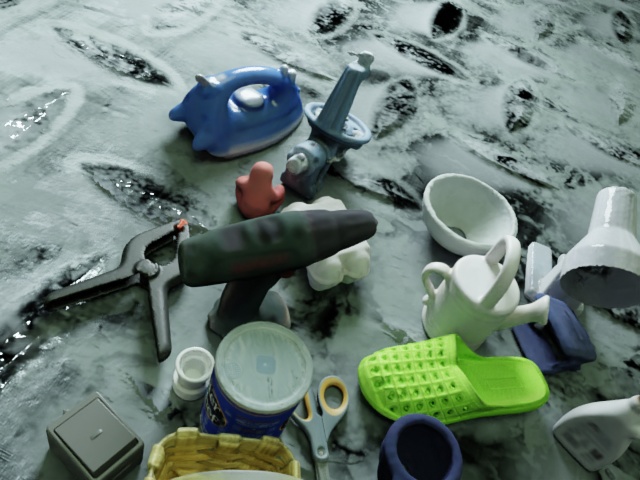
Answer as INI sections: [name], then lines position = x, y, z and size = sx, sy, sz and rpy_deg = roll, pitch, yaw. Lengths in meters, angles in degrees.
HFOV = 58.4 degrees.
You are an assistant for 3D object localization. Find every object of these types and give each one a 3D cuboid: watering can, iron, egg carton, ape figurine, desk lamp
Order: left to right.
[iron]
position = -0.114, -0.238, 0.961
size = 0.259, 0.141, 0.118
rpy_deg = -24, 63, -34
[ape figurine]
position = -0.091, -0.081, 0.872
size = 0.078, 0.092, 0.076
rpy_deg = 26, 48, 2
[egg carton]
position = 0.008, 0.003, 0.853
size = 0.107, 0.069, 0.150
rpy_deg = -14, 58, -29
[watering can]
position = 0.232, 0.071, 0.796
size = 0.173, 0.194, 0.101
rpy_deg = 8, 49, -14
[desk lamp]
position = 0.409, 0.032, 0.882
size = 0.118, 0.213, 0.203
rpy_deg = 22, 47, -1

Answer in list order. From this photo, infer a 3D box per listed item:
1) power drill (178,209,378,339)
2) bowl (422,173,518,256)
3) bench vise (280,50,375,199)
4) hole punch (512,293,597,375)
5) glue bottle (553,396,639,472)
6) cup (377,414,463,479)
[power drill]
position = -0.060, 0.042, 0.702
size = 0.230, 0.208, 0.075
rpy_deg = -6, 54, -24
[bowl]
position = 0.240, -0.029, 0.963
size = 0.168, 0.074, 0.167
rpy_deg = 11, 49, -12
[bench vise]
position = 0.027, -0.178, 0.911
size = 0.121, 0.219, 0.207
rpy_deg = 19, 48, -4
[hole punch]
position = 0.359, 0.136, 0.858
size = 0.101, 0.091, 0.108
rpy_deg = -2, 52, -22
[glue bottle]
position = 0.375, 0.232, 0.729
size = 0.037, 0.173, 0.078
rpy_deg = -26, 64, -35
[cup]
position = 0.096, 0.266, 0.649
size = 0.091, 0.095, 0.118
rpy_deg = 39, 49, 14
